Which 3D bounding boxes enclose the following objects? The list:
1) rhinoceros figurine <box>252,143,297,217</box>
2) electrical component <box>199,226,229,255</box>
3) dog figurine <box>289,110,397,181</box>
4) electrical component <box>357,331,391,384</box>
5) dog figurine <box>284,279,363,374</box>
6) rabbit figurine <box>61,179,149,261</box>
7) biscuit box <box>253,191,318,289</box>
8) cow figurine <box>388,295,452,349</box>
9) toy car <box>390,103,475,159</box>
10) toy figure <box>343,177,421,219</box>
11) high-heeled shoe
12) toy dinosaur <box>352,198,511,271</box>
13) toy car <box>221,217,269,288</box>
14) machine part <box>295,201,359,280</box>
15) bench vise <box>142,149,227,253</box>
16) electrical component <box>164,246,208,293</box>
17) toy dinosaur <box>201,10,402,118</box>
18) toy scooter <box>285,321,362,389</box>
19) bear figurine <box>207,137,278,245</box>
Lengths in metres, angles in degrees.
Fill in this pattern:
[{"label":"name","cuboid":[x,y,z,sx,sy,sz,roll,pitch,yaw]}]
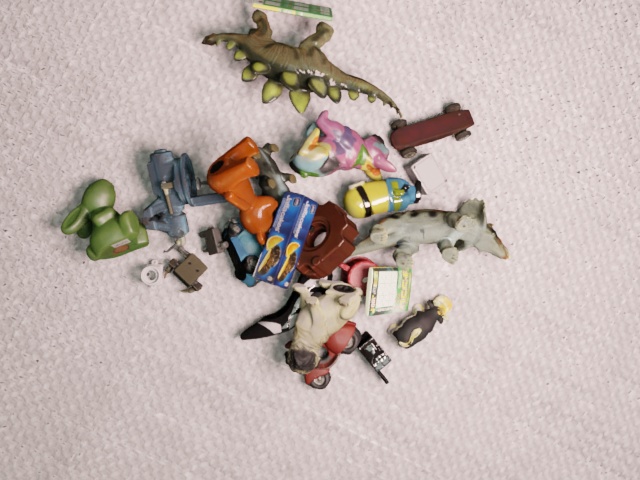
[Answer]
[{"label":"rhinoceros figurine","cuboid":[-0.112,-0.124,1.209,0.073,0.112,0.190,-28,94,-36]},{"label":"electrical component","cuboid":[-0.240,0.001,1.214,0.021,0.094,0.063,-15,94,-43]},{"label":"dog figurine","cuboid":[0.060,-0.183,1.221,0.219,0.108,0.191,31,64,-10]},{"label":"electrical component","cuboid":[0.134,0.277,1.259,0.048,0.075,0.119,-40,92,-3]},{"label":"dog figurine","cuboid":[0.011,0.195,1.180,0.172,0.121,0.190,0,109,-13]},{"label":"rabbit figurine","cuboid":[-0.478,-0.046,1.190,0.159,0.121,0.170,-26,75,2]},{"label":"biscuit box","cuboid":[-0.072,-0.001,1.148,0.059,0.062,0.202,16,85,34]},{"label":"cow figurine","cuboid":[0.244,0.187,1.257,0.167,0.098,0.068,-38,88,-3]},{"label":"toy car","cuboid":[0.264,-0.258,1.273,0.202,0.053,0.089,-18,76,-4]},{"label":"toy figure","cuboid":[0.143,-0.098,1.231,0.180,0.089,0.082,-3,135,-4]},{"label":"high-heeled shoe","cuboid":[-0.082,0.131,1.236,0.249,0.086,0.145,-19,88,-8]},{"label":"toy dinosaur","cuboid":[0.230,-0.019,1.234,0.405,0.192,0.131,0,106,10]},{"label":"toy car","cuboid":[-0.153,0.021,1.221,0.103,0.109,0.161,-20,81,-27]},{"label":"machine part","cuboid":[-0.002,-0.004,1.197,0.179,0.180,0.056,-51,135,-3]},{"label":"bench vise","cuboid":[-0.277,-0.097,1.192,0.241,0.129,0.223,-9,95,-1]},{"label":"electrical component","cuboid":[-0.306,0.073,1.229,0.102,0.045,0.078,39,59,-8]},{"label":"toy dinosaur","cuboid":[-0.038,-0.376,1.182,0.472,0.105,0.198,13,66,2]},{"label":"toy scooter","cuboid":[0.000,0.245,1.247,0.135,0.075,0.184,36,92,-6]},{"label":"bear figurine","cuboid":[-0.140,-0.094,1.122,0.132,0.120,0.195,-30,124,18]}]
